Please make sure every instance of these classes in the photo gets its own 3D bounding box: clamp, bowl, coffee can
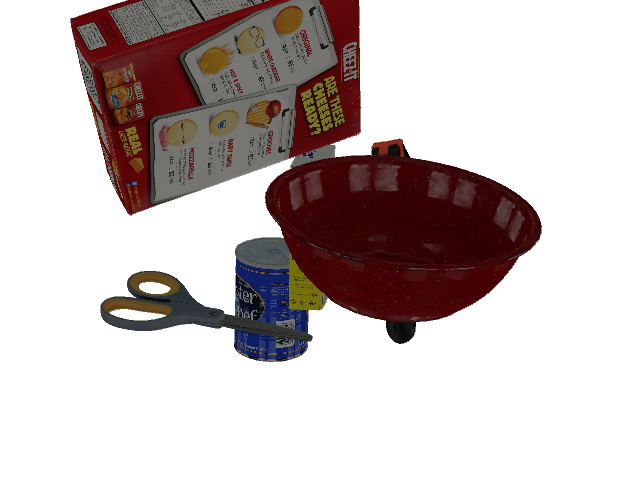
[{"bbox_3d":[0.071,0.002,0.919,0.039,0.171,0.120,-13,16,24],"label":"clamp"},{"bbox_3d":[0.046,0.003,0.633,0.162,0.055,0.162,4,25,-2],"label":"bowl"},{"bbox_3d":[-0.065,0.078,1.439,0.103,0.140,0.103,2,20,-1],"label":"coffee can"}]

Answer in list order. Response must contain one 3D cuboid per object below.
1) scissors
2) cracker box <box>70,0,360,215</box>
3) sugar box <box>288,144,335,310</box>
[{"bbox_3d":[-0.109,0.063,1.032,0.201,0.016,0.096,3,33,-3],"label":"scissors"},{"bbox_3d":[-0.077,-0.129,0.852,0.213,0.072,0.164,-22,-38,-15],"label":"cracker box"},{"bbox_3d":[-0.010,-0.016,1.241,0.048,0.176,0.093,2,21,8],"label":"sugar box"}]
